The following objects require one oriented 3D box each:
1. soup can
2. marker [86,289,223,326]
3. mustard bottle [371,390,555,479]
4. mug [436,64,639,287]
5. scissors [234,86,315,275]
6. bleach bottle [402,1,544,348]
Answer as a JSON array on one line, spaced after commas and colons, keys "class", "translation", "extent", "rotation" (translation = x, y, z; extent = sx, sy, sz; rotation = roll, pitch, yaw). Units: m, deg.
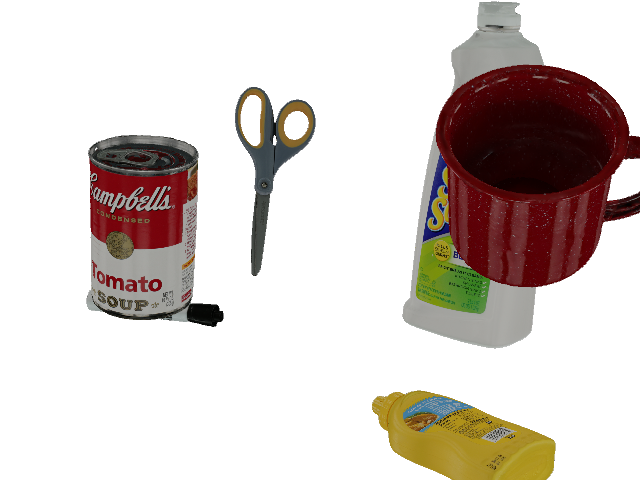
[{"class": "soup can", "translation": [-0.114, -0.009, 0.683], "extent": [0.068, 0.102, 0.068], "rotation": [4, 24, -2]}, {"class": "marker", "translation": [-0.139, 0.057, 0.900], "extent": [0.121, 0.020, 0.020], "rotation": [6, 2, 16]}, {"class": "mustard bottle", "translation": [0.123, 0.189, 1.032], "extent": [0.096, 0.058, 0.192], "rotation": [-17, 24, -40]}, {"class": "mug", "translation": [0.119, -0.031, 0.552], "extent": [0.117, 0.093, 0.081], "rotation": [-4, -38, 5]}, {"class": "scissors", "translation": [-0.042, -0.068, 1.139], "extent": [0.096, 0.202, 0.016], "rotation": [-9, -8, -10]}, {"class": "bleach bottle", "translation": [0.119, -0.051, 0.803], "extent": [0.103, 0.251, 0.067], "rotation": [15, 21, 39]}]
